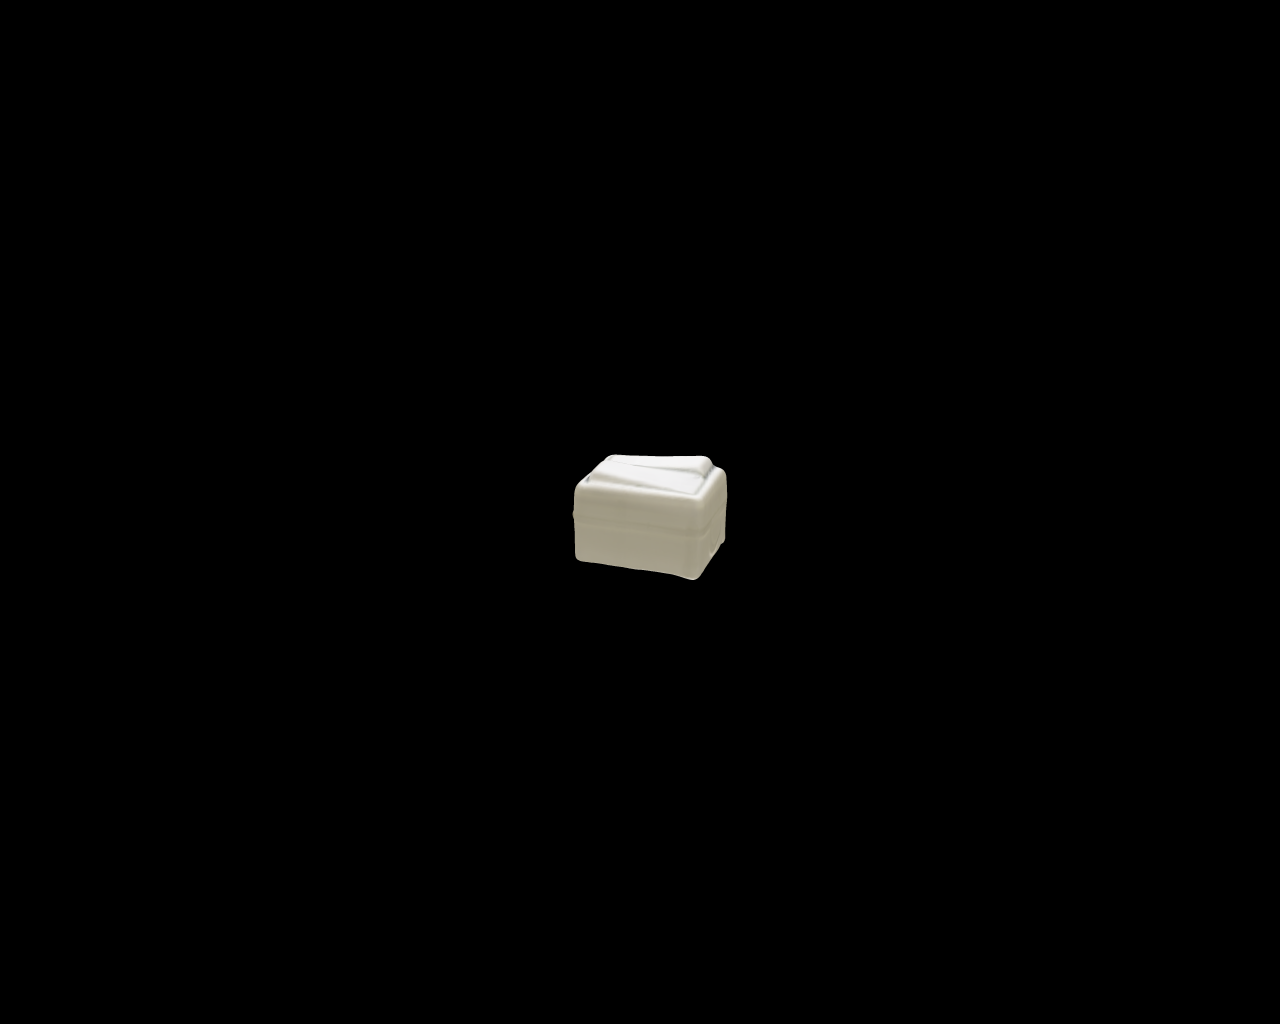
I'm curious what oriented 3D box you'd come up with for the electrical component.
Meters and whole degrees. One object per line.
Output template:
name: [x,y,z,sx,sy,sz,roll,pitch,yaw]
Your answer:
electrical component: [0.001,-0.003,0.650,0.096,0.061,0.062,8,24,18]
